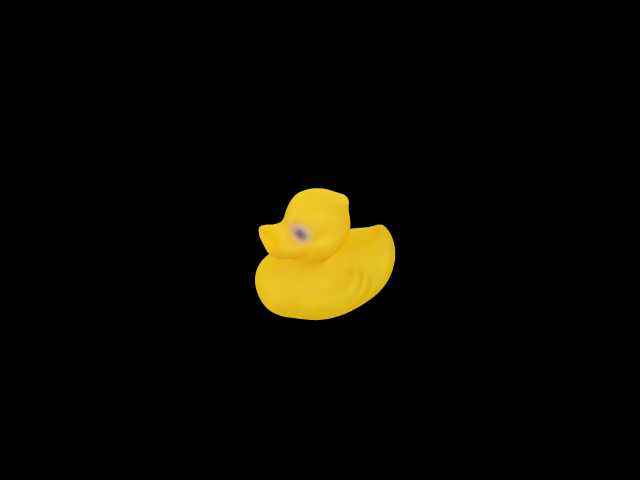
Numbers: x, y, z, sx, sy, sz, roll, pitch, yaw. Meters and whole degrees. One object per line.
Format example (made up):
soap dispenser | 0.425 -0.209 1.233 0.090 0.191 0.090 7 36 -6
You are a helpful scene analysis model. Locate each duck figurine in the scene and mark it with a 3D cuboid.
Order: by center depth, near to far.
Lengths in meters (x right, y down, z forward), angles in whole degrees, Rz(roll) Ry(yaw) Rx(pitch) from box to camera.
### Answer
duck figurine | 0.004 0.001 0.400 0.105 0.086 0.077 -13 47 -12
